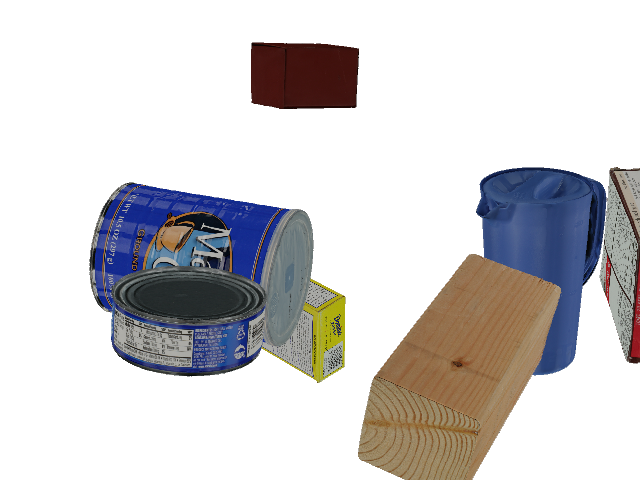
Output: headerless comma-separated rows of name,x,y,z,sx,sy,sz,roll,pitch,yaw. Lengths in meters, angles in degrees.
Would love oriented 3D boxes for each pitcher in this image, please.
pitcher,0.273,0.036,1.322,0.149,0.243,0.145,3,23,15

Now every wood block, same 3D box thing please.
wood block,0.120,0.107,0.892,0.091,0.090,0.205,21,36,20

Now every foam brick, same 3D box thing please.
foam brick,-0.013,-0.139,0.899,0.078,0.051,0.053,-6,16,-35

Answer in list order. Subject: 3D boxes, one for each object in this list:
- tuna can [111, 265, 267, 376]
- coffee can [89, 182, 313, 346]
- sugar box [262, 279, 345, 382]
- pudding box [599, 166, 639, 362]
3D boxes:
tuna can,-0.073,0.044,0.594,0.086,0.034,0.086,4,17,-2
coffee can,-0.087,0.017,0.806,0.140,0.103,0.102,10,3,16
sugar box,-0.051,0.068,1.115,0.048,0.093,0.176,-27,41,-37
pudding box,0.212,0.013,0.699,0.039,0.090,0.113,-1,28,4
